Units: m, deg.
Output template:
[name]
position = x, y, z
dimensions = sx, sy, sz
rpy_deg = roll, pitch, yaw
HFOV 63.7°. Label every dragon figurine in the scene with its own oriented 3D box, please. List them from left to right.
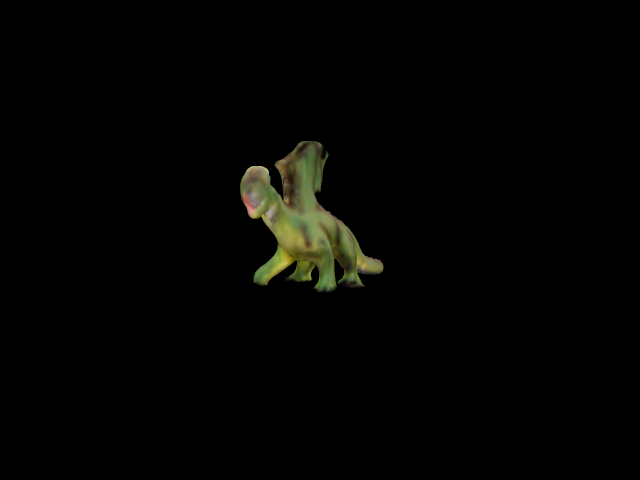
[dragon figurine]
position = 0.003, -0.043, 0.850
dimensions = 0.122, 0.243, 0.411
rpy_deg = 0, 2, 32
